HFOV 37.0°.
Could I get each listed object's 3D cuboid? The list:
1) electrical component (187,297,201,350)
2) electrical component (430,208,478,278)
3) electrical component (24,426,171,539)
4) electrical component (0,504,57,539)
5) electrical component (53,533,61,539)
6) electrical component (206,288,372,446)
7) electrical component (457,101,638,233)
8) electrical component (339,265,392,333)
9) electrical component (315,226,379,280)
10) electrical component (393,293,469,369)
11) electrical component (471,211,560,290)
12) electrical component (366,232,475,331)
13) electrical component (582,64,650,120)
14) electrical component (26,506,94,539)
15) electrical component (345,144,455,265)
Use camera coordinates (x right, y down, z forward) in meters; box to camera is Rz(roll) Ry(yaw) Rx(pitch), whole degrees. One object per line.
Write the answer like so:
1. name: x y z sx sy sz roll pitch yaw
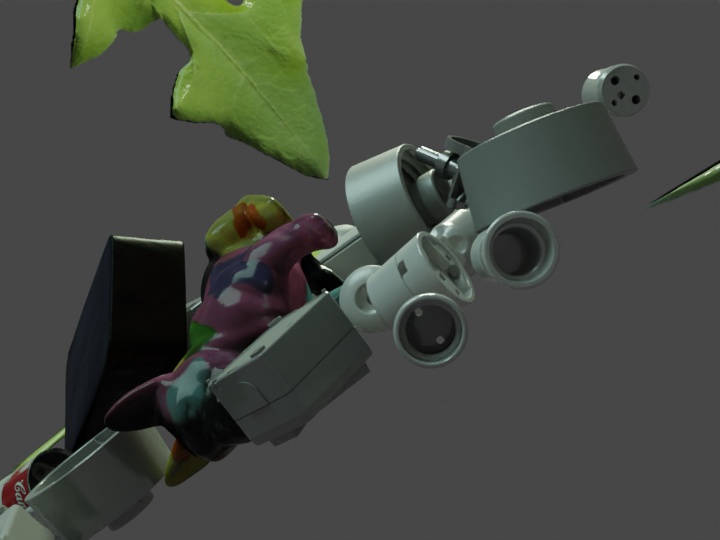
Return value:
1. electrical component: -0.156 0.078 1.098 0.062 0.089 0.150 -39 7 -19
2. electrical component: 0.079 -0.024 0.758 0.062 0.043 0.043 -39 6 -30
3. electrical component: -0.189 0.161 0.810 0.108 0.060 0.108 -37 6 5
4. electrical component: -0.262 0.214 0.714 0.121 0.078 0.063 -35 23 15
5. electrical component: -0.239 0.217 0.778 0.040 0.040 0.046 -32 13 37
6. electrical component: -0.038 0.062 0.693 0.062 0.061 0.096 -31 8 43
7. electrical component: 0.114 -0.071 0.682 0.108 0.060 0.108 -21 -3 -1
8. electrical component: 0.015 0.023 0.778 0.048 0.048 0.062 -36 -15 8
9. electrical component: 0.000 0.000 0.931 0.096 0.061 0.061 -35 7 21
10. electrical component: 0.039 0.032 0.594 0.040 0.040 0.046 -37 0 3
11. electrical component: 0.087 -0.010 0.627 0.044 0.044 0.065 -38 2 -5
12. electrical component: 0.037 0.011 0.682 0.047 0.055 0.055 -38 5 22
13. electrical component: 0.217 -0.150 0.911 0.045 0.045 0.055 -37 6 1
14. electrical component: -0.232 0.190 0.889 0.083 0.047 0.076 -42 8 -36
15. electrical component: 0.044 -0.050 0.869 0.060 0.108 0.108 -28 10 25
